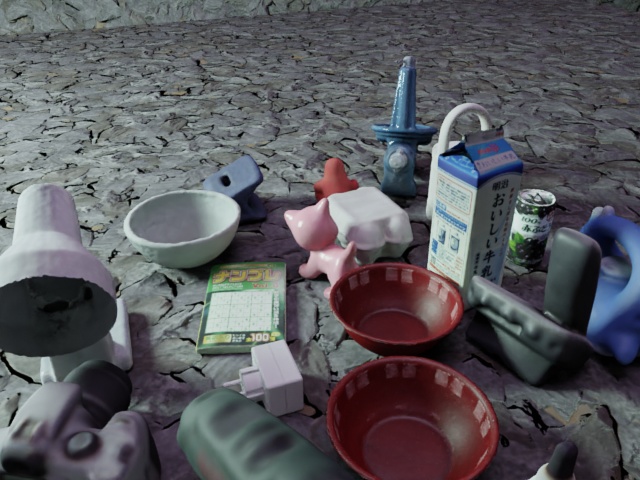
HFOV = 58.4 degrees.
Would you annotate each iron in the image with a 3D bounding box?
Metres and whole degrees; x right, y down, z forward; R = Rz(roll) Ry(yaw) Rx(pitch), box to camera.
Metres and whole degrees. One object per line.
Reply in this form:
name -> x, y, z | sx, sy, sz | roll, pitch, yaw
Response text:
iron -> 0.369, 0.033, 0.712 | 0.118, 0.141, 0.258 | -2, 32, -1

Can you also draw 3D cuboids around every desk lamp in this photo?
desk lamp -> -0.273, 0.061, 0.608 | 0.118, 0.214, 0.202 | -11, 33, -16

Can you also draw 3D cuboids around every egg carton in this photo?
egg carton -> 0.071, -0.025, 0.878 | 0.107, 0.069, 0.150 | -15, 35, -21

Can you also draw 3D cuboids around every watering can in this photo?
watering can -> 0.232, -0.119, 0.908 | 0.101, 0.194, 0.172 | -27, 41, -35

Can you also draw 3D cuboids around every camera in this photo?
camera -> -0.216, 0.173, 0.533 | 0.143, 0.101, 0.137 | 4, 32, 7

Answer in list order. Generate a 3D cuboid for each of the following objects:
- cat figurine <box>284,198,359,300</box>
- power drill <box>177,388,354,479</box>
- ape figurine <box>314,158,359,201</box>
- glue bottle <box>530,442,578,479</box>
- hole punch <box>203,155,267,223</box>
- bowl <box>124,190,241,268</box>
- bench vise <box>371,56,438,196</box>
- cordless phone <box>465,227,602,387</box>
cat figurine -> 0.007, 0.003, 0.788 | 0.067, 0.118, 0.127 | -23, 38, -32
power drill -> -0.014, 0.209, 0.372 | 0.076, 0.208, 0.228 | -24, 39, -32
ape figurine -> 0.027, -0.096, 0.971 | 0.077, 0.092, 0.076 | 5, 32, 9
glue bottle -> 0.157, 0.204, 0.411 | 0.078, 0.173, 0.037 | 5, 33, 10
hole punch -> -0.145, -0.082, 0.952 | 0.101, 0.091, 0.108 | -12, 34, -17
bowl -> -0.197, -0.007, 0.847 | 0.167, 0.075, 0.167 | 0, 32, 0
bench vise -> 0.159, -0.200, 1.015 | 0.121, 0.220, 0.207 | -4, 32, -5
cordless phone -> 0.241, 0.053, 0.641 | 0.094, 0.185, 0.147 | -24, 39, -33
